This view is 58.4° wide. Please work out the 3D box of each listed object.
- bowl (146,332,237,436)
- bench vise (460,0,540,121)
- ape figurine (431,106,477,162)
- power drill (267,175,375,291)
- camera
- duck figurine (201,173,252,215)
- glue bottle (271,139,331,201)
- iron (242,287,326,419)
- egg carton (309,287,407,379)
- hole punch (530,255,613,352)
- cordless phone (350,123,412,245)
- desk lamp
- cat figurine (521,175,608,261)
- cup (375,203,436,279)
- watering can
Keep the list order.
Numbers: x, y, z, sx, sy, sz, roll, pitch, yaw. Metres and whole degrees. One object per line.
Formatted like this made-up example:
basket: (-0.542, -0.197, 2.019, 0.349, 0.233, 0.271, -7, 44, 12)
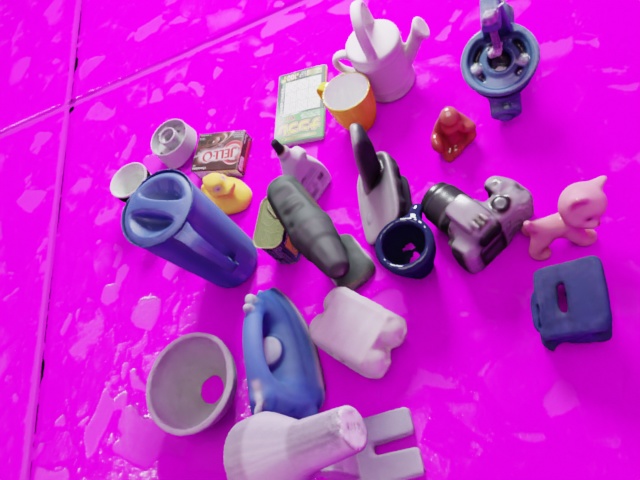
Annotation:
bowl: (-0.200, 0.243, 0.952, 0.167, 0.075, 0.167, -10, 63, 21)
bench vise: (0.270, -0.324, 0.912, 0.121, 0.220, 0.207, -22, 59, 15)
ape figurine: (0.218, -0.185, 0.948, 0.077, 0.092, 0.076, -7, 64, 22)
power drill: (0.008, 0.003, 0.887, 0.075, 0.209, 0.229, -40, 57, 3)
camera: (0.229, -0.047, 0.873, 0.143, 0.101, 0.136, -46, 57, -1)
duck figurine: (-0.193, -0.099, 1.102, 0.104, 0.086, 0.077, 11, 72, 29)
glue bottle: (-0.041, -0.126, 0.991, 0.037, 0.174, 0.078, 32, 83, 33)
iron: (-0.082, 0.169, 0.892, 0.118, 0.142, 0.258, -22, 59, 14)
egg carton: (0.057, 0.142, 0.884, 0.149, 0.070, 0.107, 25, 79, 32)
hole punch: (0.335, 0.085, 0.768, 0.101, 0.091, 0.108, -8, 64, 22)
cordless phone: (0.082, -0.088, 0.910, 0.094, 0.186, 0.147, -19, 60, 16)
desk lamp: (0.009, 0.276, 0.757, 0.203, 0.214, 0.118, -22, 59, 14)
cat figurine: (0.345, -0.035, 0.803, 0.127, 0.118, 0.067, -22, 59, 14)
cup: (0.145, 0.010, 0.889, 0.091, 0.095, 0.118, 9, 71, 28)
watering can: (0.104, -0.345, 1.014, 0.172, 0.195, 0.100, -29, 58, 10)
